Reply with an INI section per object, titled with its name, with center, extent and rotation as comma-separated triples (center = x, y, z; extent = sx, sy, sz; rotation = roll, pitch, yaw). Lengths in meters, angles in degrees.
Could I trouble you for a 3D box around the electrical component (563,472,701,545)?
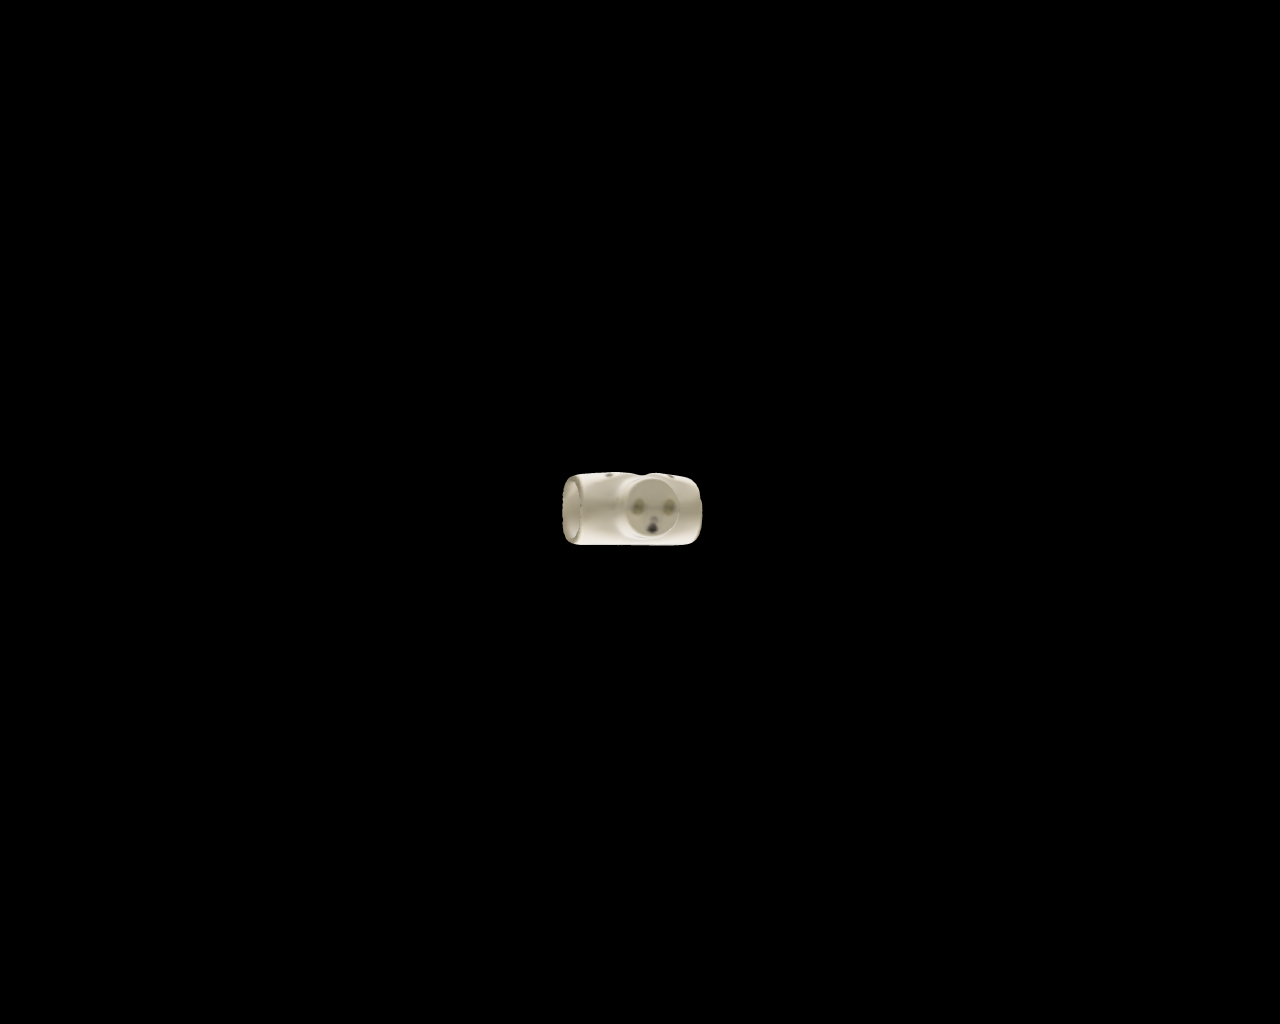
[electrical component]
center = 0.001, -0.003, 0.650
extent = 0.077, 0.043, 0.079
rotation = 1, -3, -20
